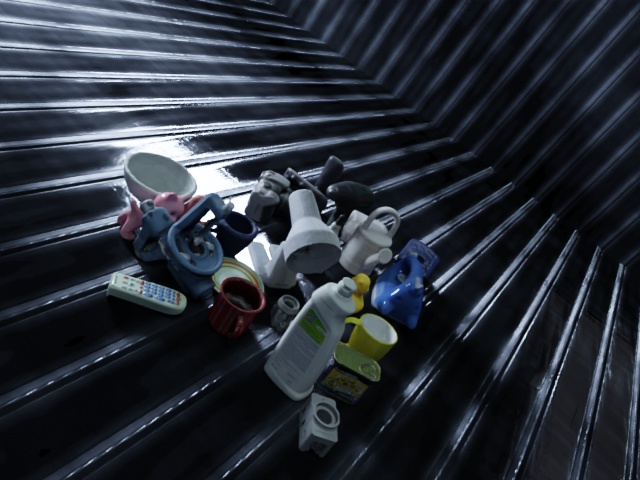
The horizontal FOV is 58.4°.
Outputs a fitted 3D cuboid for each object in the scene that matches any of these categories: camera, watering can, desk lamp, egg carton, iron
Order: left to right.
[{"bbox_3d":[-0.109,-0.106,1.482,0.137,0.100,0.143,29,29,-9],"label":"camera"},{"bbox_3d":[-0.057,0.009,1.243,0.118,0.213,0.202,11,36,-34],"label":"desk lamp"},{"bbox_3d":[0.127,-0.019,1.621,0.150,0.069,0.107,24,30,-17],"label":"egg carton"},{"bbox_3d":[0.139,0.001,1.473,0.101,0.194,0.172,2,42,-43],"label":"watering can"},{"bbox_3d":[0.215,0.102,1.451,0.119,0.141,0.258,28,29,-10],"label":"iron"}]

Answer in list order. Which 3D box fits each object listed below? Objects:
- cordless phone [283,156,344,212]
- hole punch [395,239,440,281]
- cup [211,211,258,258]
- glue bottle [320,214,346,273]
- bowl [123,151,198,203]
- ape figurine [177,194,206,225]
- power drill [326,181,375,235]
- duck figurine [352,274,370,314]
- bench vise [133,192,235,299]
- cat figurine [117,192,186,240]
[{"bbox_3d":[-0.019,-0.174,1.589,0.147,0.185,0.094,38,29,8],"label":"cordless phone"},{"bbox_3d":[0.272,0.065,1.616,0.108,0.091,0.101,38,29,7],"label":"hole punch"},{"bbox_3d":[-0.203,-0.004,1.240,0.118,0.095,0.091,7,38,-39],"label":"cup"},{"bbox_3d":[0.013,0.005,1.362,0.078,0.173,0.037,13,35,-33],"label":"glue bottle"},{"bbox_3d":[-0.363,-0.120,1.275,0.168,0.074,0.167,25,30,-15],"label":"bowl"},{"bbox_3d":[-0.274,-0.059,1.254,0.076,0.092,0.077,5,40,-41],"label":"ape figurine"},{"bbox_3d":[0.046,-0.065,1.464,0.075,0.208,0.230,43,30,18],"label":"power drill"},{"bbox_3d":[0.083,0.119,1.350,0.077,0.086,0.105,37,29,7],"label":"duck figurine"},{"bbox_3d":[-0.257,-0.018,1.077,0.207,0.219,0.121,31,29,-4],"label":"bench vise"},{"bbox_3d":[-0.334,-0.059,1.168,0.128,0.117,0.067,3,41,-42],"label":"cat figurine"}]
